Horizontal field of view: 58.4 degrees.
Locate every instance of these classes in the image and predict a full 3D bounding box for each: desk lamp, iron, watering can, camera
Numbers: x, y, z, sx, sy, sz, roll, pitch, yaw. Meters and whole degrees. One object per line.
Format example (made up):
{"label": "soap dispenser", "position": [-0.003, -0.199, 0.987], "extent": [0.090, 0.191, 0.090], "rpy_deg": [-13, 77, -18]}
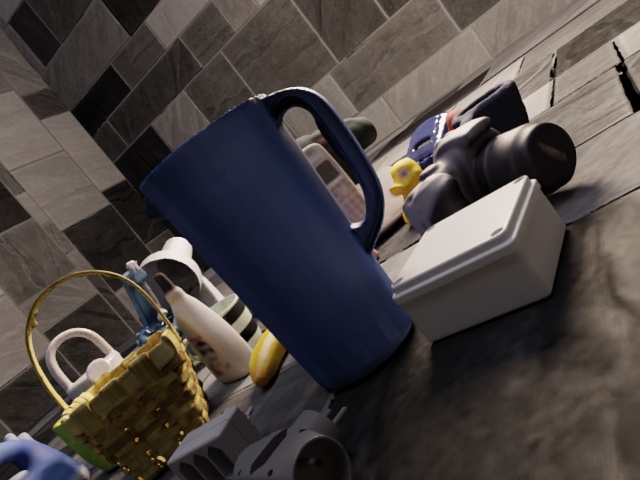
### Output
{"label": "desk lamp", "position": [-0.254, 0.096, 1.148], "extent": [0.118, 0.213, 0.203], "rpy_deg": [-37, 8, 11]}
{"label": "iron", "position": [-0.406, 0.327, 0.762], "extent": [0.118, 0.141, 0.258], "rpy_deg": [-38, 8, 3]}
{"label": "watering can", "position": [-0.356, 0.225, 0.930], "extent": [0.172, 0.194, 0.101], "rpy_deg": [-32, 10, 38]}
{"label": "camera", "position": [0.165, -0.065, 0.562], "extent": [0.143, 0.101, 0.136], "rpy_deg": [-41, 8, -22]}

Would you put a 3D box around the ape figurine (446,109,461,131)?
{"label": "ape figurine", "position": [0.222, -0.155, 0.861], "extent": [0.078, 0.092, 0.076], "rpy_deg": [-40, 8, -9]}

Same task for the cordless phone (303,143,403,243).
{"label": "cordless phone", "position": [0.060, -0.094, 0.905], "extent": [0.148, 0.185, 0.094], "rpy_deg": [-41, 8, -22]}

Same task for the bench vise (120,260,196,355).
{"label": "bench vise", "position": [-0.303, 0.150, 1.034], "extent": [0.207, 0.220, 0.122], "rpy_deg": [-34, 9, 27]}

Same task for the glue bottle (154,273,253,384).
{"label": "glue bottle", "position": [-0.158, 0.112, 0.752], "extent": [0.078, 0.173, 0.037], "rpy_deg": [-31, 11, 45]}

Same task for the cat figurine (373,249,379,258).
{"label": "cat figurine", "position": [0.008, 0.003, 0.833], "extent": [0.067, 0.118, 0.127], "rpy_deg": [-42, 8, -25]}

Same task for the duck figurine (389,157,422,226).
{"label": "duck figurine", "position": [0.141, -0.082, 0.831], "extent": [0.105, 0.086, 0.077], "rpy_deg": [-43, 9, -32]}

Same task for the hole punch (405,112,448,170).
{"label": "hole punch", "position": [0.196, -0.157, 1.003], "extent": [0.101, 0.091, 0.108], "rpy_deg": [-43, 9, -33]}

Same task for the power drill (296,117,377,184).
{"label": "power drill", "position": [0.029, -0.097, 0.982], "extent": [0.230, 0.208, 0.075], "rpy_deg": [-41, 8, -17]}

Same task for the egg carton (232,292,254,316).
{"label": "egg carton", "position": [-0.093, 0.075, 1.064], "extent": [0.150, 0.069, 0.107], "rpy_deg": [-35, 8, 27]}

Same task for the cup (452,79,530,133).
{"label": "cup", "position": [0.223, -0.135, 0.722], "extent": [0.091, 0.095, 0.118], "rpy_deg": [-30, 11, 46]}
